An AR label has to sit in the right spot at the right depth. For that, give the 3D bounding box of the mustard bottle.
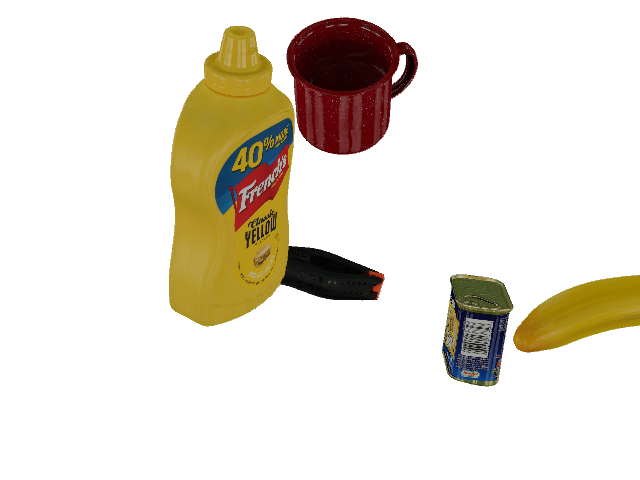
[{"bbox_3d":[-0.055,-0.044,0.680,0.058,0.192,0.096,25,39,28],"label":"mustard bottle"}]

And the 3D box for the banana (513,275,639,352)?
[{"bbox_3d":[0.234,0.053,0.773,0.197,0.037,0.069,1,35,-3],"label":"banana"}]

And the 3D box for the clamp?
[{"bbox_3d":[-0.033,0.030,1.136,0.210,0.036,0.164,16,18,-6],"label":"clamp"}]

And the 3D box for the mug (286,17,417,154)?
[{"bbox_3d":[0.030,-0.132,0.908,0.117,0.093,0.081,-24,-34,-16],"label":"mug"}]

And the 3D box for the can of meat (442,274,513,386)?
[{"bbox_3d":[0.158,0.091,1.089,0.057,0.084,0.102,7,16,0],"label":"can of meat"}]
